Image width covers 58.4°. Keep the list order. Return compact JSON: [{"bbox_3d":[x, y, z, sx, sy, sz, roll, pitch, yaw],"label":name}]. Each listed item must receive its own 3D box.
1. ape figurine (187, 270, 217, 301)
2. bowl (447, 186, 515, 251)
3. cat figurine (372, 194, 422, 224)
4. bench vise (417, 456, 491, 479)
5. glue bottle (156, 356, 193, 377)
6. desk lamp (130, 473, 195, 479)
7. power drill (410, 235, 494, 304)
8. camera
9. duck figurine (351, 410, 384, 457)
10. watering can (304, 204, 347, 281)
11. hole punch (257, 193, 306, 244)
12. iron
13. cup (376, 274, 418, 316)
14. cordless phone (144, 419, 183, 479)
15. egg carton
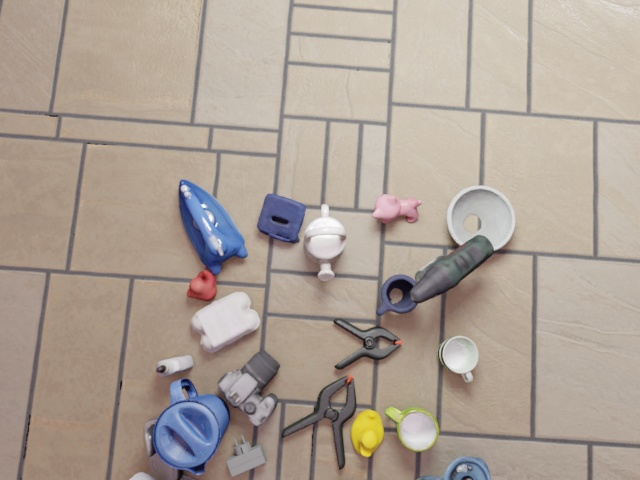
[{"bbox_3d":[-0.283,0.110,1.356,0.078,0.092,0.076,-31,83,-6],"label":"ape figurine"},{"bbox_3d":[0.387,-0.046,1.408,0.167,0.074,0.167,0,81,-2],"label":"bowl"},{"bbox_3d":[0.184,-0.080,1.386,0.128,0.117,0.067,-6,82,-2],"label":"cat figurine"},{"bbox_3d":[0.298,0.563,1.242,0.207,0.219,0.121,-40,84,-7],"label":"bench vise"},{"bbox_3d":[-0.338,0.286,1.287,0.078,0.173,0.037,-15,82,-4],"label":"glue bottle"},{"bbox_3d":[-0.318,0.576,1.224,0.203,0.213,0.118,20,81,2],"label":"desk lamp"},{"bbox_3d":[0.286,0.077,1.319,0.230,0.208,0.075,-36,84,-6],"label":"power drill"},{"bbox_3d":[-0.146,0.334,1.322,0.143,0.101,0.137,42,83,5],"label":"camera"},{"bbox_3d":[0.112,0.449,1.321,0.077,0.086,0.104,12,81,0],"label":"duck figurine"},{"bbox_3d":[0.014,0.005,1.329,0.101,0.194,0.173,-23,83,-5],"label":"watering can"},{"bbox_3d":[-0.091,-0.050,1.386,0.108,0.091,0.101,18,81,1],"label":"hole punch"},{"bbox_3d":[-0.278,-0.052,1.355,0.119,0.141,0.258,-32,84,-6],"label":"iron"},{"bbox_3d":[0.176,0.140,1.364,0.118,0.095,0.091,-41,85,-7],"label":"cup"},{"bbox_3d":[-0.354,0.472,1.253,0.094,0.185,0.147,-14,82,-3],"label":"cordless phone"},{"bbox_3d":[-0.224,0.192,1.357,0.150,0.069,0.107,-29,83,-6],"label":"egg carton"}]
